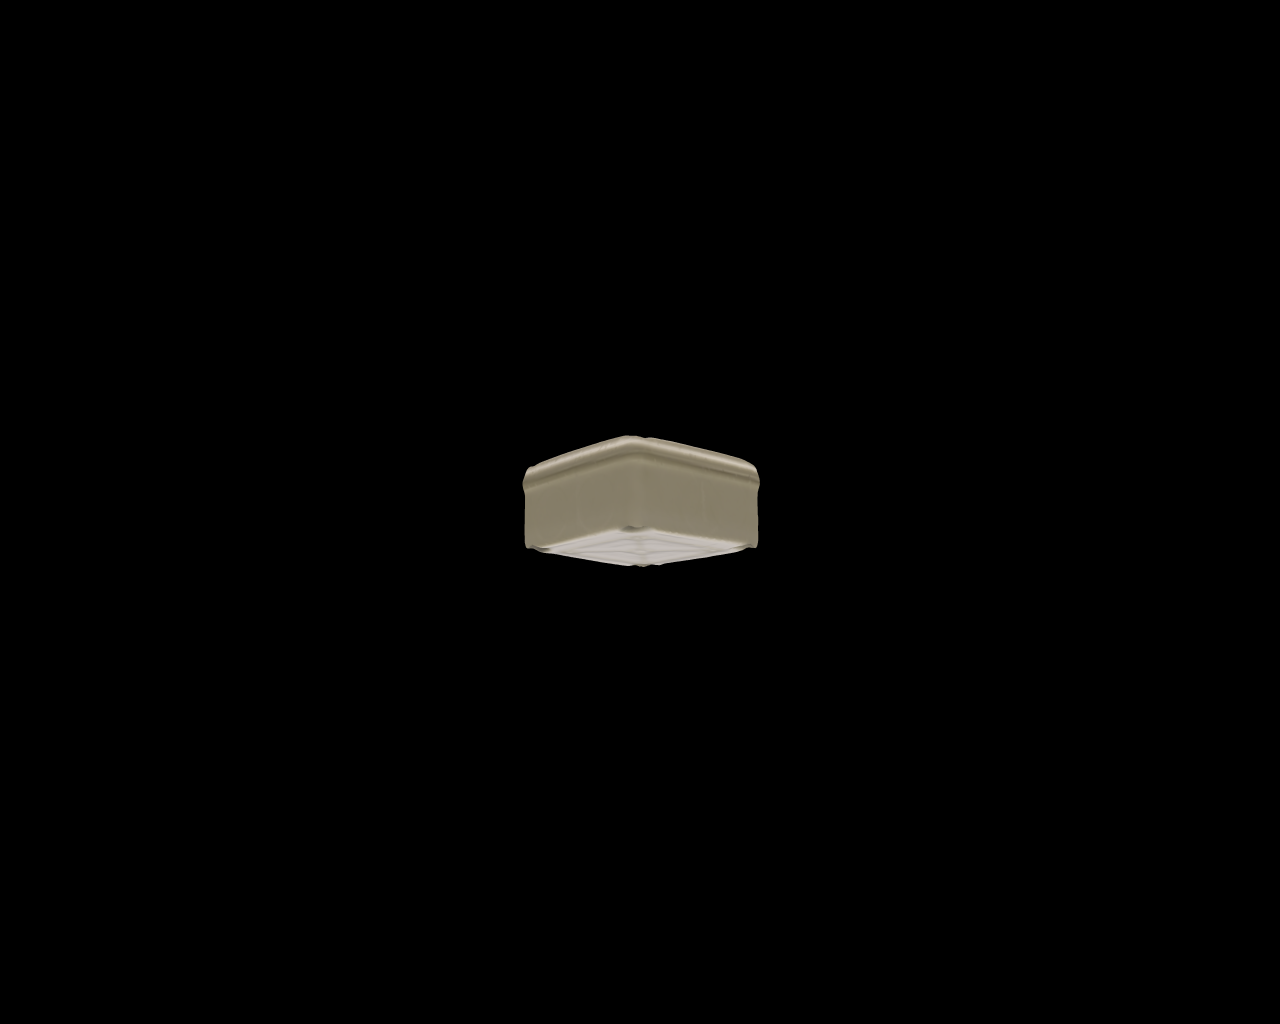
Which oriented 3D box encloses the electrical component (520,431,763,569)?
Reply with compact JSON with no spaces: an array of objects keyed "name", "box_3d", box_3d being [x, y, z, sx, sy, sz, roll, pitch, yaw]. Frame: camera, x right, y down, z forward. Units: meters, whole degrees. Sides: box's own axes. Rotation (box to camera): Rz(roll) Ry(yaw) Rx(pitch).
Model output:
[{"name":"electrical component","box_3d":[0.001,-0.003,0.650,0.109,0.056,0.108,11,-16,-42]}]
